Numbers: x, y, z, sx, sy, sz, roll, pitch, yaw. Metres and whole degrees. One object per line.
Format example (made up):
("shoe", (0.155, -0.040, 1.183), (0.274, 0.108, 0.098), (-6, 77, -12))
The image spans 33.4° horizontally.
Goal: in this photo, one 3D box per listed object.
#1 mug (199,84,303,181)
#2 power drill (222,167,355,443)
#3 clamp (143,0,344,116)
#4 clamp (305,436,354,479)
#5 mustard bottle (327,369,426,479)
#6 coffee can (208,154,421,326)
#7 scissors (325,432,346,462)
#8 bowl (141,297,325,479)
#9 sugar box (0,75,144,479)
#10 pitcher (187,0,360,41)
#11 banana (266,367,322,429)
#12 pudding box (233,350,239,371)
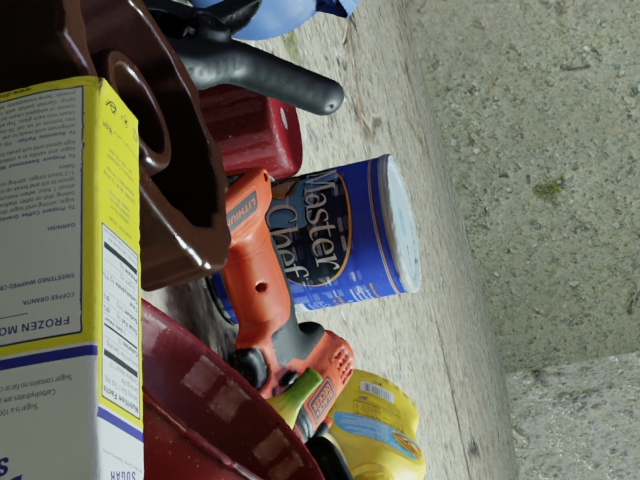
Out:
("mug", (-0.061, -0.086, 0.753), (0.093, 0.081, 0.117), (63, 19, -49))
("power drill", (-0.052, 0.062, 0.672), (0.184, 0.057, 0.187), (-50, 127, -53))
("clamp", (-0.075, -0.128, 0.673), (0.171, 0.039, 0.120), (6, 33, -39))
("clamp", (0.043, 0.223, 0.600), (0.210, 0.036, 0.164), (55, 13, -3))
("mustard bottle", (0.040, 0.173, 0.890), (0.191, 0.096, 0.058), (-89, -155, -74))
("coffee can", (-0.005, 0.001, 0.787), (0.102, 0.140, 0.103), (-12, 90, -77))
("scissors", (0.014, 0.191, 0.709), (0.096, 0.016, 0.201), (57, 8, -13))
("bowl", (-0.074, 0.086, 0.501), (0.162, 0.055, 0.162), (41, 3, -3))
("sugar box", (-0.113, 0.030, 0.388), (0.048, 0.093, 0.176), (52, 29, -63))
("pitcher", (-0.070, -0.233, 0.726), (0.242, 0.149, 0.145), (27, 53, -70))
("banana", (-0.038, 0.140, 0.552), (0.037, 0.070, 0.197), (35, 27, -16))
("pudding box", (-0.028, 0.133, 0.801), (0.113, 0.039, 0.090), (43, 39, -66))
